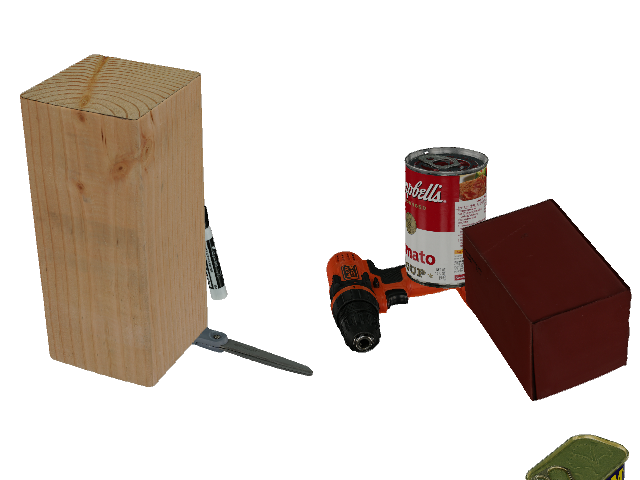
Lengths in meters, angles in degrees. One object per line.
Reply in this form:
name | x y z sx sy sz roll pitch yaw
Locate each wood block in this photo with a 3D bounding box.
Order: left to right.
wood block | -0.140 -0.013 0.751 0.090 0.206 0.090 13 32 19

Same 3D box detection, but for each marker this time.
marker | -0.126 0.012 1.204 0.020 0.121 0.020 -8 29 4

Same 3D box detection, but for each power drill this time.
power drill | 0.103 0.061 1.194 0.187 0.057 0.184 -4 28 -5

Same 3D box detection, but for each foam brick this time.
foam brick | 0.107 0.027 0.515 0.051 0.053 0.078 -17 40 -9

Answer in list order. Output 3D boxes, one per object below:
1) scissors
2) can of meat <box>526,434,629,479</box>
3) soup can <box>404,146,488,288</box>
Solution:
scissors | -0.102 0.083 1.007 0.202 0.016 0.096 9 30 2
can of meat | 0.226 0.232 0.935 0.058 0.084 0.101 14 27 41
soup can | 0.104 -0.020 0.886 0.068 0.102 0.068 -2 22 0
